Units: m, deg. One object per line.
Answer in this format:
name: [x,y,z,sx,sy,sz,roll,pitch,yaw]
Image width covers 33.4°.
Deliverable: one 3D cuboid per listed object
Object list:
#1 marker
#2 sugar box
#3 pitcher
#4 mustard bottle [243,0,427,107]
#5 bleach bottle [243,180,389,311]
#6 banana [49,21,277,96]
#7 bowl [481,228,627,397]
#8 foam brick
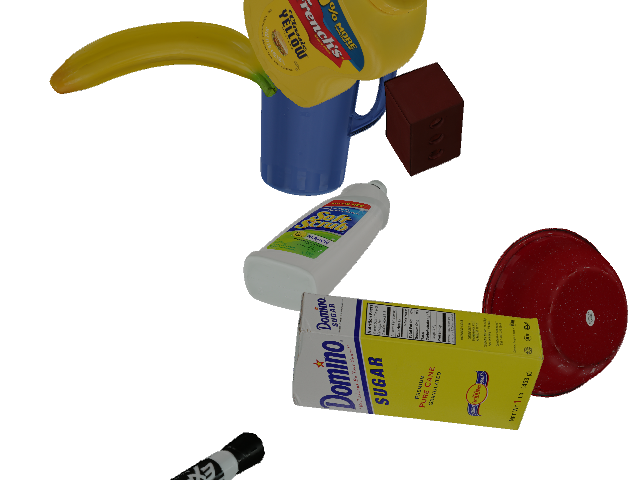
marker: [-0.067,0.126,0.545,0.020,0.020,0.120,0,13,32]
sugar box: [0.068,0.092,0.795,0.176,0.048,0.093,4,-45,-1]
pitcher: [-0.003,-0.182,1.317,0.144,0.243,0.149,-10,29,-29]
mustard bottle: [0.016,-0.144,0.664,0.058,0.096,0.192,-27,8,-23]
bleach bottle: [0.011,-0.008,1.322,0.103,0.068,0.250,14,36,24]
banana: [-0.138,-0.162,0.943,0.197,0.069,0.037,-1,-33,-4]
bowl: [0.231,0.069,0.991,0.161,0.162,0.055,0,1,-27]
foam brick: [0.090,-0.105,0.928,0.053,0.051,0.078,-22,-31,-8]
